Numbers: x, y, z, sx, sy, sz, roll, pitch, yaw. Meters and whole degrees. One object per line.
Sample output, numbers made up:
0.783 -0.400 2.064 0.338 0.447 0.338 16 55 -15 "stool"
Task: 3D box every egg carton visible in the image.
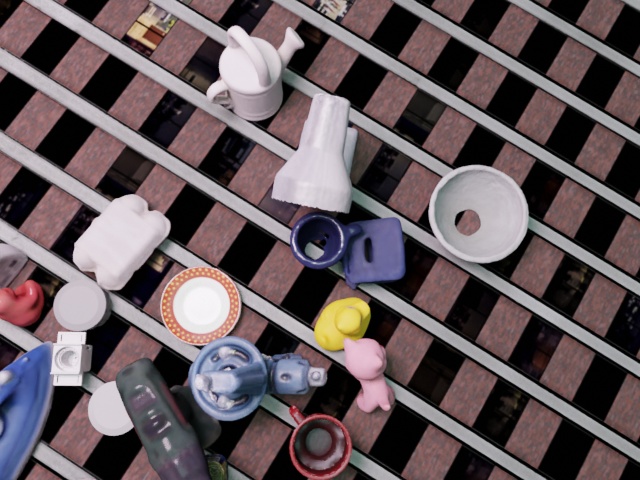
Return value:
-0.322 0.002 0.931 0.107 0.069 0.150 37 80 4 "egg carton"

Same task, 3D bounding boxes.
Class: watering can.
-0.107 -0.284 0.933 0.101 0.194 0.173 33 79 4 "watering can"

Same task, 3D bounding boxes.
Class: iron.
-0.483 0.266 0.835 0.118 0.141 0.258 24 79 2 "iron"

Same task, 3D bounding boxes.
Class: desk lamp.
0.000 -0.125 0.900 0.118 0.213 0.203 11 79 -1 "desk lamp"

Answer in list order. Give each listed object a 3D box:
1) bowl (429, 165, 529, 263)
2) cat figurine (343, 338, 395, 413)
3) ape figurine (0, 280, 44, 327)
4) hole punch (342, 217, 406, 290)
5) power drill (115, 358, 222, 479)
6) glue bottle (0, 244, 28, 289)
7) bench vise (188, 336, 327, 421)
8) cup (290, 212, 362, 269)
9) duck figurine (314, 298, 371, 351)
0.259 -0.038 0.970 0.167 0.074 0.167 1 79 -3 "bowl"
0.079 0.207 0.891 0.067 0.117 0.128 -20 81 -7 "cat figurine"
-0.479 0.097 0.892 0.078 0.092 0.076 -14 80 -6 "ape figurine"
0.086 0.022 0.940 0.101 0.091 0.109 -3 79 -4 "hole punch"
-0.200 0.274 0.816 0.076 0.208 0.229 -34 83 -8 "power drill"
-0.510 0.034 0.861 0.037 0.173 0.078 36 80 4 "glue bottle"
-0.099 0.189 0.832 0.207 0.219 0.121 -18 81 -6 "bench vise"
0.009 0.003 0.937 0.118 0.095 0.091 -18 81 -6 "cup"
0.039 0.134 0.919 0.104 0.086 0.077 -38 83 -9 "duck figurine"
